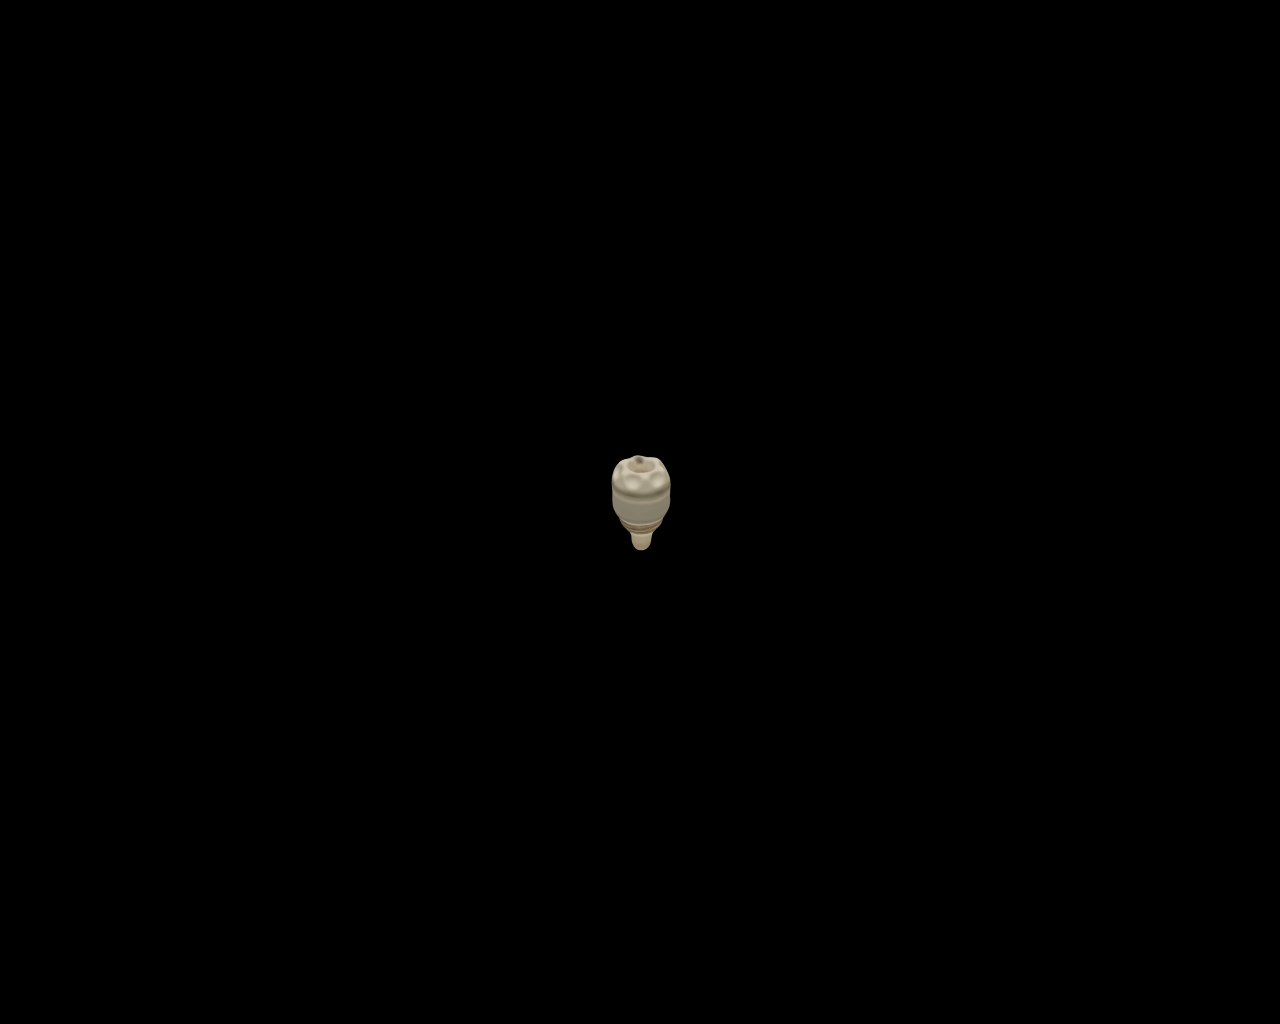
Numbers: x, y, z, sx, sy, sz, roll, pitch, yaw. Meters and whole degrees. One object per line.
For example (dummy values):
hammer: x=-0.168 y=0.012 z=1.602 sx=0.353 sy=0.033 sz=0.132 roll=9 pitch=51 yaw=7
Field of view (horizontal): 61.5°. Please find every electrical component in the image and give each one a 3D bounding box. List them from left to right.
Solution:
electrical component: x=0.001 y=-0.003 z=0.650 sx=0.035 sy=0.061 sz=0.035 roll=0 pitch=33 yaw=0
